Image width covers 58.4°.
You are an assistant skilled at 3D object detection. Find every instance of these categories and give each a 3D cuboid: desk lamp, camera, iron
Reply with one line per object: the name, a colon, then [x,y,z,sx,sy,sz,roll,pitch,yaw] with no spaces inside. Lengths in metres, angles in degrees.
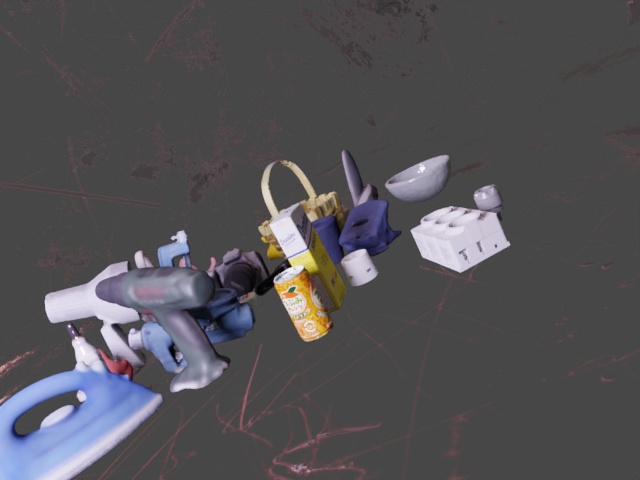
desk lamp: [-0.425,0.171,1.130,0.203,0.214,0.117,-28,12,-10]
camera: [-0.198,0.084,1.299,0.143,0.101,0.137,-25,12,3]
iron: [-0.370,0.255,0.830,0.259,0.141,0.118,-33,14,-31]

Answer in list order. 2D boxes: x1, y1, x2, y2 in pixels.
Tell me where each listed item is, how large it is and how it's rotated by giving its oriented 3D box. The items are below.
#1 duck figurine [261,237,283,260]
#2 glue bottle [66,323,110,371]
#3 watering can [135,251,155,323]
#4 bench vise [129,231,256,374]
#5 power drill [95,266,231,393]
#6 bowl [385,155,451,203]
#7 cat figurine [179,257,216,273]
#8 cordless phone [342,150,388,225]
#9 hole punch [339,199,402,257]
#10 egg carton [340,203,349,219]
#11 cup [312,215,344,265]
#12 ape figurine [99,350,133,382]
duck figurine: [-0.106,-0.006,1.529,0.104,0.086,0.077,-26,12,2]
glue bottle: [-0.364,0.210,0.932,0.037,0.173,0.078,-32,14,-27]
watering can: [-0.377,0.117,1.308,0.173,0.194,0.100,-32,13,-24]
bench vise: [-0.242,0.109,0.994,0.208,0.220,0.121,-32,13,-26]
power drill: [-0.241,0.134,0.912,0.229,0.208,0.076,-19,14,32]
bowl: [0.245,-0.136,1.371,0.167,0.075,0.167,-25,12,6]
cat figurine: [-0.309,0.094,1.453,0.128,0.118,0.067,-31,13,-22]
cordless phone: [0.087,-0.123,1.380,0.094,0.185,0.147,-25,12,5]
hole punch: [0.095,-0.022,1.157,0.108,0.091,0.101,-15,16,43]
egg carton: [0.008,-0.050,1.518,0.107,0.069,0.150,-33,14,-30]
cup: [0.011,0.004,1.214,0.091,0.095,0.118,-24,12,12]
ape figurine: [-0.393,0.242,1.056,0.078,0.092,0.076,-27,12,-2]
